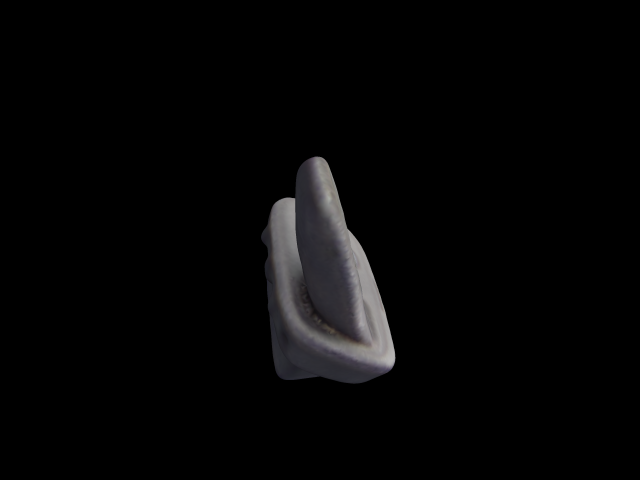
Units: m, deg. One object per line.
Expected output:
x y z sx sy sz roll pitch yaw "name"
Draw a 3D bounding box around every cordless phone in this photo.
0.004 0.001 0.400 0.094 0.185 0.147 -9 46 -8 "cordless phone"
